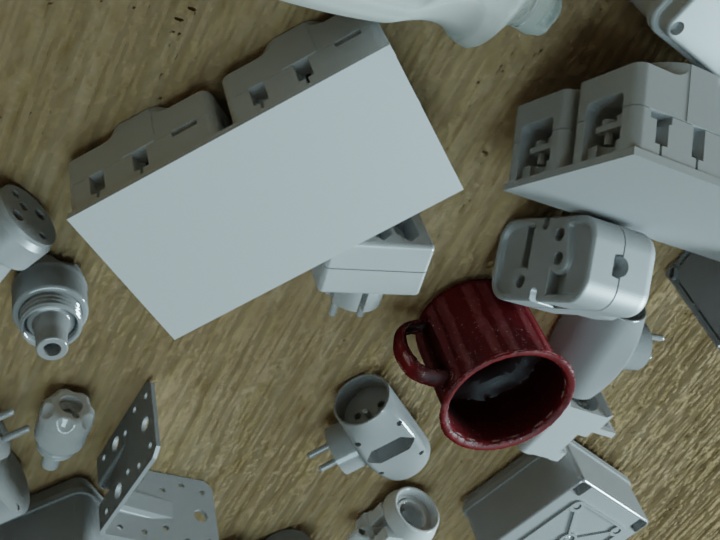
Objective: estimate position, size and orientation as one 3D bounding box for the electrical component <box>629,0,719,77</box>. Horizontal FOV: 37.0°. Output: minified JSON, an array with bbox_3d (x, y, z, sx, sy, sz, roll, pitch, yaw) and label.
[{"bbox_3d":[0.213,-0.148,0.602,0.113,0.057,0.078,26,118,-34],"label":"electrical component"}]

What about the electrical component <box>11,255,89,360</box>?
[{"bbox_3d":[-0.179,0.025,0.620,0.043,0.062,0.043,-9,132,-10],"label":"electrical component"}]

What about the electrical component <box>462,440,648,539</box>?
[{"bbox_3d":[0.160,0.199,0.883,0.109,0.056,0.109,-41,129,18],"label":"electrical component"}]

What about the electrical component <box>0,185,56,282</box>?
[{"bbox_3d":[-0.202,-0.015,0.591,0.055,0.045,0.045,-35,131,12],"label":"electrical component"}]

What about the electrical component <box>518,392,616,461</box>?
[{"bbox_3d":[0.148,0.109,0.813,0.081,0.042,0.063,19,125,-30],"label":"electrical component"}]

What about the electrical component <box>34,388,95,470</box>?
[{"bbox_3d":[-0.197,0.108,0.706,0.035,0.035,0.061,9,129,-25],"label":"electrical component"}]

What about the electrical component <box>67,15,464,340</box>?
[{"bbox_3d":[-0.053,-0.054,0.594,0.186,0.060,0.105,-27,132,6],"label":"electrical component"}]

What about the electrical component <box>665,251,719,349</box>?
[{"bbox_3d":[0.268,0.016,0.733,0.061,0.096,0.061,14,124,-28],"label":"electrical component"}]

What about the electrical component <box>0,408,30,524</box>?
[{"bbox_3d":[-0.246,0.108,0.677,0.074,0.052,0.138,-24,133,3],"label":"electrical component"}]

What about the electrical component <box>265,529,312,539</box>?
[{"bbox_3d":[-0.099,0.241,0.839,0.138,0.052,0.073,-21,133,0],"label":"electrical component"}]

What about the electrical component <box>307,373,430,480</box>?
[{"bbox_3d":[0.001,0.121,0.774,0.079,0.043,0.077,-28,132,7],"label":"electrical component"}]

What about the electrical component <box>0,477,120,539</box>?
[{"bbox_3d":[-0.205,0.210,0.774,0.078,0.057,0.113,-23,133,2],"label":"electrical component"}]

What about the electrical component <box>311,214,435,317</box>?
[{"bbox_3d":[0.000,0.000,0.667,0.066,0.047,0.076,3,128,-20],"label":"electrical component"}]

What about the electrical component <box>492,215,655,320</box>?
[{"bbox_3d":[0.136,-0.001,0.678,0.059,0.095,0.053,14,83,-28],"label":"electrical component"}]

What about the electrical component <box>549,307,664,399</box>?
[{"bbox_3d":[0.182,0.052,0.773,0.079,0.043,0.077,7,127,-24],"label":"electrical component"}]

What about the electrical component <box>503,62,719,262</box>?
[{"bbox_3d":[0.193,-0.060,0.631,0.186,0.060,0.105,15,167,-28],"label":"electrical component"}]

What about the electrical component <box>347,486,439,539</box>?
[{"bbox_3d":[0.031,0.204,0.855,0.066,0.048,0.055,14,131,-28],"label":"electrical component"}]
